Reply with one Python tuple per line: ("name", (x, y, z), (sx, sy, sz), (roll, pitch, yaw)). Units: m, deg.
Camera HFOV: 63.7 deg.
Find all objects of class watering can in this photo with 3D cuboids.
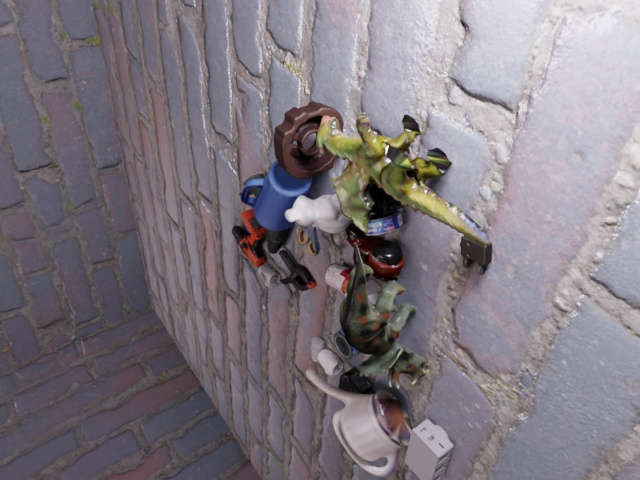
("watering can", (0.111, 0.474, 1.400), (0.221, 0.105, 0.350), (-40, 78, 32))

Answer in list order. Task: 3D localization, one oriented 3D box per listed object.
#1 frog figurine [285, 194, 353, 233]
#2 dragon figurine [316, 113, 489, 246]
("frog figurine", (0.004, -0.062, 1.238), (0.136, 0.161, 0.122), (-15, 99, 60))
("dragon figurine", (0.126, -0.103, 1.018), (0.414, 0.123, 0.238), (55, 142, 12))
